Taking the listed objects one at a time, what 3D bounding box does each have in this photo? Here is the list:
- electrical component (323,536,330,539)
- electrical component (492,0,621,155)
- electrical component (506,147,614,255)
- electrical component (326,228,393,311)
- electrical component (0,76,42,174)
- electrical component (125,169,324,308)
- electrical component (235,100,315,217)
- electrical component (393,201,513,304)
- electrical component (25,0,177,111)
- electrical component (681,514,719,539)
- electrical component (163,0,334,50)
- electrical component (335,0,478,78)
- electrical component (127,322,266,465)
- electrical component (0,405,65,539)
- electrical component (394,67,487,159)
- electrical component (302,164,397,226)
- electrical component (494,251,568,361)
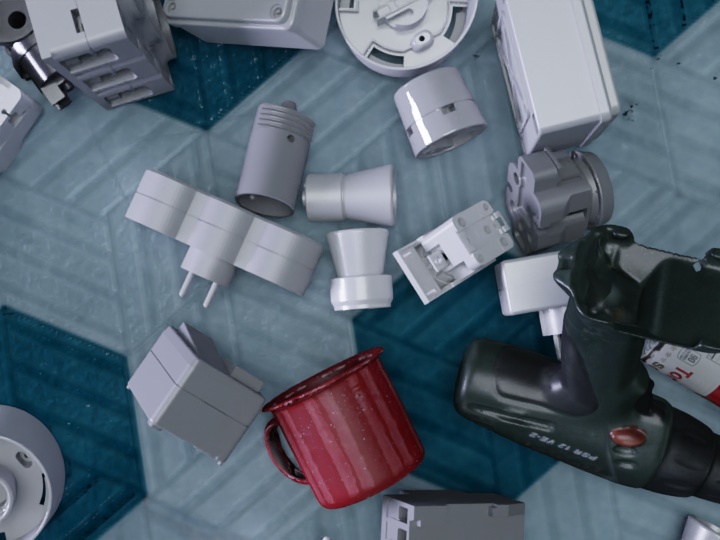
[{"bbox_3d":[-0.032,0.222,0.737,0.047,0.065,0.076,13,87,2],"label":"electrical component"},{"bbox_3d":[0.130,-0.140,0.736,0.056,0.109,0.108,-14,86,3],"label":"electrical component"},{"bbox_3d":[0.140,-0.051,0.751,0.057,0.078,0.058,-15,48,-11],"label":"electrical component"},{"bbox_3d":[0.000,0.000,0.761,0.045,0.045,0.055,-4,87,1],"label":"electrical component"},{"bbox_3d":[-0.276,-0.098,0.767,0.050,0.055,0.089,35,88,3],"label":"electrical component"},{"bbox_3d":[-0.103,-0.011,0.760,0.138,0.052,0.073,24,87,2],"label":"electrical component"},{"bbox_3d":[-0.059,-0.083,0.766,0.043,0.043,0.081,12,73,2],"label":"electrical component"},{"bbox_3d":[0.067,-0.014,0.745,0.081,0.064,0.042,-30,85,-42],"label":"electrical component"},{"bbox_3d":[-0.172,-0.172,0.722,0.062,0.150,0.089,-17,86,1],"label":"electrical component"},{"bbox_3d":[0.234,0.209,0.746,0.044,0.044,0.065,28,92,3],"label":"electrical component"},{"bbox_3d":[-0.072,-0.215,0.752,0.109,0.056,0.108,10,86,28],"label":"electrical component"},{"bbox_3d":[0.032,-0.187,0.762,0.099,0.064,0.099,0,87,1],"label":"electrical component"},{"bbox_3d":[-0.113,0.079,0.738,0.062,0.096,0.061,36,87,-26],"label":"electrical component"},{"bbox_3d":[-0.261,0.150,0.759,0.099,0.064,0.099,-1,98,-7],"label":"electrical component"},{"bbox_3d":[0.056,-0.112,0.763,0.055,0.055,0.047,-23,82,0],"label":"electrical component"},{"bbox_3d":[-0.008,-0.052,0.767,0.065,0.044,0.044,-2,86,6],"label":"electrical component"},{"bbox_3d":[0.144,0.025,0.756,0.083,0.047,0.075,-10,87,1],"label":"electrical component"}]
